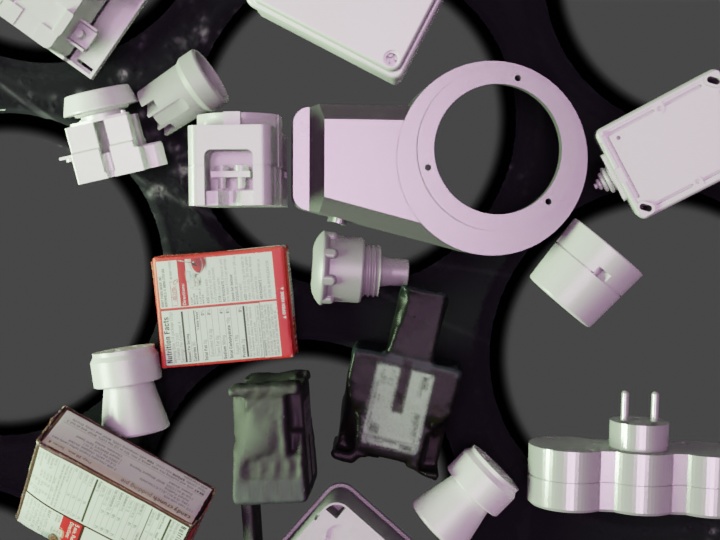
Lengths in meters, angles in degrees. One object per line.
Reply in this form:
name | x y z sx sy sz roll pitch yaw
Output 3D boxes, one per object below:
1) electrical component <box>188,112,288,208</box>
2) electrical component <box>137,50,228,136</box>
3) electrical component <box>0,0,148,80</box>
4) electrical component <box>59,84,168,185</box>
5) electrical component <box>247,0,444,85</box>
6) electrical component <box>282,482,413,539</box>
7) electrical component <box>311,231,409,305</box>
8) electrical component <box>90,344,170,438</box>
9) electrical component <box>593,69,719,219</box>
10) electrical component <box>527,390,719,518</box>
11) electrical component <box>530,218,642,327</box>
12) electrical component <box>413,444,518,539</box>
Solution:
electrical component | -0.074 -0.067 0.668 0.050 0.089 0.055 0 92 3
electrical component | -0.115 -0.113 0.694 0.046 0.040 0.040 -31 91 9
electrical component | -0.171 -0.195 0.680 0.079 0.063 0.121 36 94 1
electrical component | -0.163 -0.088 0.694 0.066 0.048 0.055 -12 99 3
electrical component | 0.002 -0.189 0.675 0.109 0.056 0.108 28 94 1
electrical component | 0.003 0.201 0.692 0.113 0.057 0.078 41 94 0
electrical component | 0.000 0.000 0.691 0.062 0.048 0.048 4 93 -4
electrical component | -0.150 0.079 0.701 0.045 0.045 0.055 -8 92 3
electrical component | 0.190 -0.075 0.672 0.096 0.061 0.061 -28 91 12
electrical component | 0.177 0.113 0.682 0.138 0.052 0.073 2 92 3
electrical component | 0.141 0.003 0.679 0.055 0.055 0.047 40 97 1
electrical component | 0.068 0.146 0.693 0.045 0.045 0.055 44 94 0
